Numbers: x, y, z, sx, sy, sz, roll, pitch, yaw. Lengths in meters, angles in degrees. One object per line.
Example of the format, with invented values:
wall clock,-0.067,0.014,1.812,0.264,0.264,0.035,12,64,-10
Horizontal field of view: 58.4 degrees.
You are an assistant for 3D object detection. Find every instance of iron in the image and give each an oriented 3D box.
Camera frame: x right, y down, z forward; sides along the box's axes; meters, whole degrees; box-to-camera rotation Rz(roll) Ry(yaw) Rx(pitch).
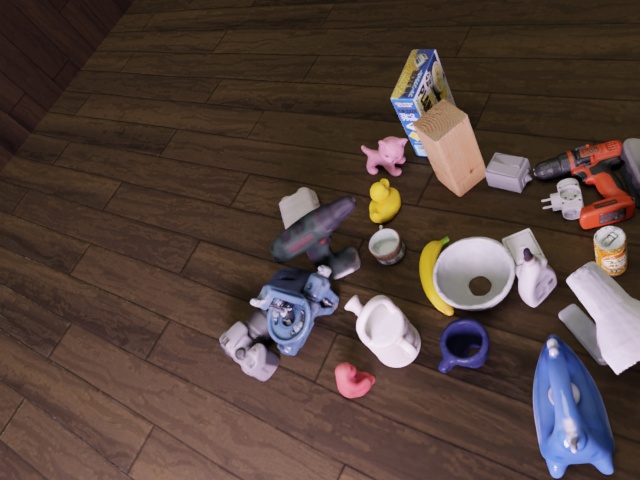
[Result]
iron,0.410,0.256,0.966,0.118,0.142,0.258,-14,53,21

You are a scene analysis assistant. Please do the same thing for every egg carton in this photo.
egg carton,-0.045,-0.065,1.485,0.107,0.070,0.150,-28,50,10

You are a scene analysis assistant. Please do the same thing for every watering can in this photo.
watering can,0.120,0.174,1.148,0.172,0.195,0.101,9,64,33

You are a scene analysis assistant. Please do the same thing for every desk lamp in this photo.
desk lamp,0.486,0.137,0.956,0.118,0.214,0.202,-35,49,4

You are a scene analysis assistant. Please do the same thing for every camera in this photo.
camera,-0.151,0.228,1.325,0.137,0.101,0.142,-49,49,-9

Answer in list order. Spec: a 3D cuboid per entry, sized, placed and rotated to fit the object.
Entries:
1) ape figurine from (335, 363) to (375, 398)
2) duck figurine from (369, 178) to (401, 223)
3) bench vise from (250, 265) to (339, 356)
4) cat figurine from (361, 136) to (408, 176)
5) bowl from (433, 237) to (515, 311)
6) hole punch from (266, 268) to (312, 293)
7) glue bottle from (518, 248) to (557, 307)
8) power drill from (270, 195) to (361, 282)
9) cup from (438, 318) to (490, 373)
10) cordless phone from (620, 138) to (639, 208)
ape figurine,0.061,0.281,1.176,0.076,0.092,0.077,-36,49,3
duck figurine,0.148,-0.100,1.390,0.077,0.086,0.105,11,65,34
bench vise,-0.064,0.130,1.263,0.121,0.220,0.207,7,63,32
cat figurine,0.163,-0.221,1.442,0.127,0.118,0.067,7,63,33
bowl,0.322,0.081,1.178,0.167,0.075,0.167,-14,53,20
hole punch,-0.074,0.110,1.368,0.108,0.091,0.101,1,60,30
glue bottle,0.403,0.061,1.081,0.078,0.174,0.037,-45,49,-4
power drill,0.012,0.005,1.313,0.229,0.209,0.075,-27,50,11
cup,0.277,0.218,1.096,0.118,0.095,0.091,-48,49,-7
cordless phone,0.633,-0.161,1.094,0.094,0.186,0.147,-20,52,17
